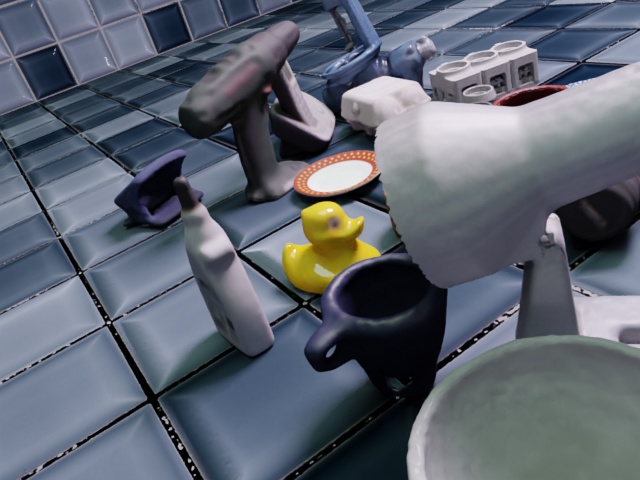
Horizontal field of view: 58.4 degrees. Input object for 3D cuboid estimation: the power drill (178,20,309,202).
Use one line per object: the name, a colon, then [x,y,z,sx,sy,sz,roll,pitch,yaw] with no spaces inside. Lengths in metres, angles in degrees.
power drill: [-0.084,-0.173,0.806,0.075,0.209,0.230,10,39,40]

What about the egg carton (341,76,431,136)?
egg carton: [0.101,-0.212,0.916,0.107,0.069,0.149,-28,31,-17]

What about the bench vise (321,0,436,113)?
bench vise: [0.086,-0.339,0.988,0.207,0.220,0.121,-14,29,7]

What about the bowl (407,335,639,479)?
bowl: [0.134,0.131,0.301,0.167,0.075,0.167,-13,29,8]

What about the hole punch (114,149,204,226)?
hole punch: [-0.250,-0.080,0.857,0.100,0.091,0.109,6,37,36]

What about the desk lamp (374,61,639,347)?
desk lamp: [0.155,-0.002,0.377,0.202,0.214,0.118,-6,31,20]

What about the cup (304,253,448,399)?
cup: [0.046,0.078,0.421,0.118,0.095,0.091,-34,33,-27]

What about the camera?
camera: [0.252,-0.067,0.553,0.142,0.101,0.137,1,34,30]

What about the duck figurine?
duck figurine: [0.005,0.002,0.583,0.104,0.086,0.077,-5,32,22]

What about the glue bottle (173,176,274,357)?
glue bottle: [-0.093,0.021,0.512,0.037,0.173,0.077,-32,32,-24]

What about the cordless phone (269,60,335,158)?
cordless phone: [-0.042,-0.243,0.928,0.094,0.185,0.147,-11,30,11]
